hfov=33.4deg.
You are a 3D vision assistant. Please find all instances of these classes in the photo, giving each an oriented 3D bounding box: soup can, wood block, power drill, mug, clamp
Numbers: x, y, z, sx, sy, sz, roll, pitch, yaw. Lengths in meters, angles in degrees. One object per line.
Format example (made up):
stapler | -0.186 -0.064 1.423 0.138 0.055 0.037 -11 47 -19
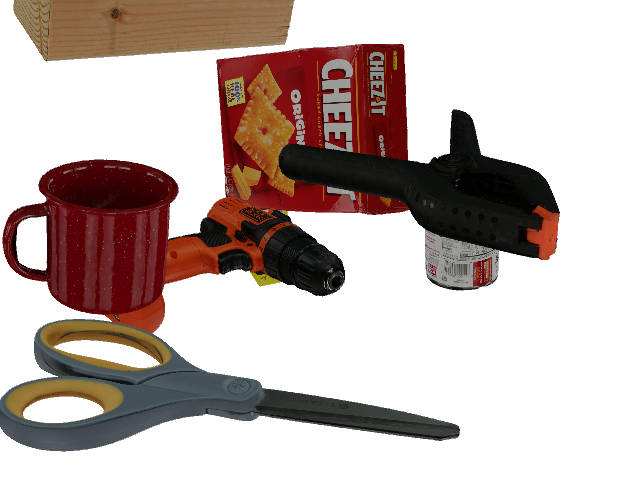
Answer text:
soup can | 0.129 -0.014 0.963 0.068 0.102 0.068 -2 24 1
wood block | -0.130 -0.209 0.854 0.205 0.091 0.090 -10 42 -29
power drill | -0.095 0.026 0.933 0.187 0.057 0.185 -19 28 -32
mug | -0.157 0.000 0.730 0.117 0.081 0.093 -6 28 -27
clamp | 0.077 -0.038 0.719 0.164 0.036 0.210 -12 28 -20

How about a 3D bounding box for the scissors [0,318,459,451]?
scissors | -0.051 0.076 0.458 0.202 0.016 0.096 15 31 24

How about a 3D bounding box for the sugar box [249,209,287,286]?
sugar box | -0.073 -0.043 1.305 0.048 0.176 0.093 -12 26 -17

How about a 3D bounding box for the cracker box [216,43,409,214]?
cracker box | -0.013 -0.112 1.092 0.071 0.164 0.214 -10 10 -43
